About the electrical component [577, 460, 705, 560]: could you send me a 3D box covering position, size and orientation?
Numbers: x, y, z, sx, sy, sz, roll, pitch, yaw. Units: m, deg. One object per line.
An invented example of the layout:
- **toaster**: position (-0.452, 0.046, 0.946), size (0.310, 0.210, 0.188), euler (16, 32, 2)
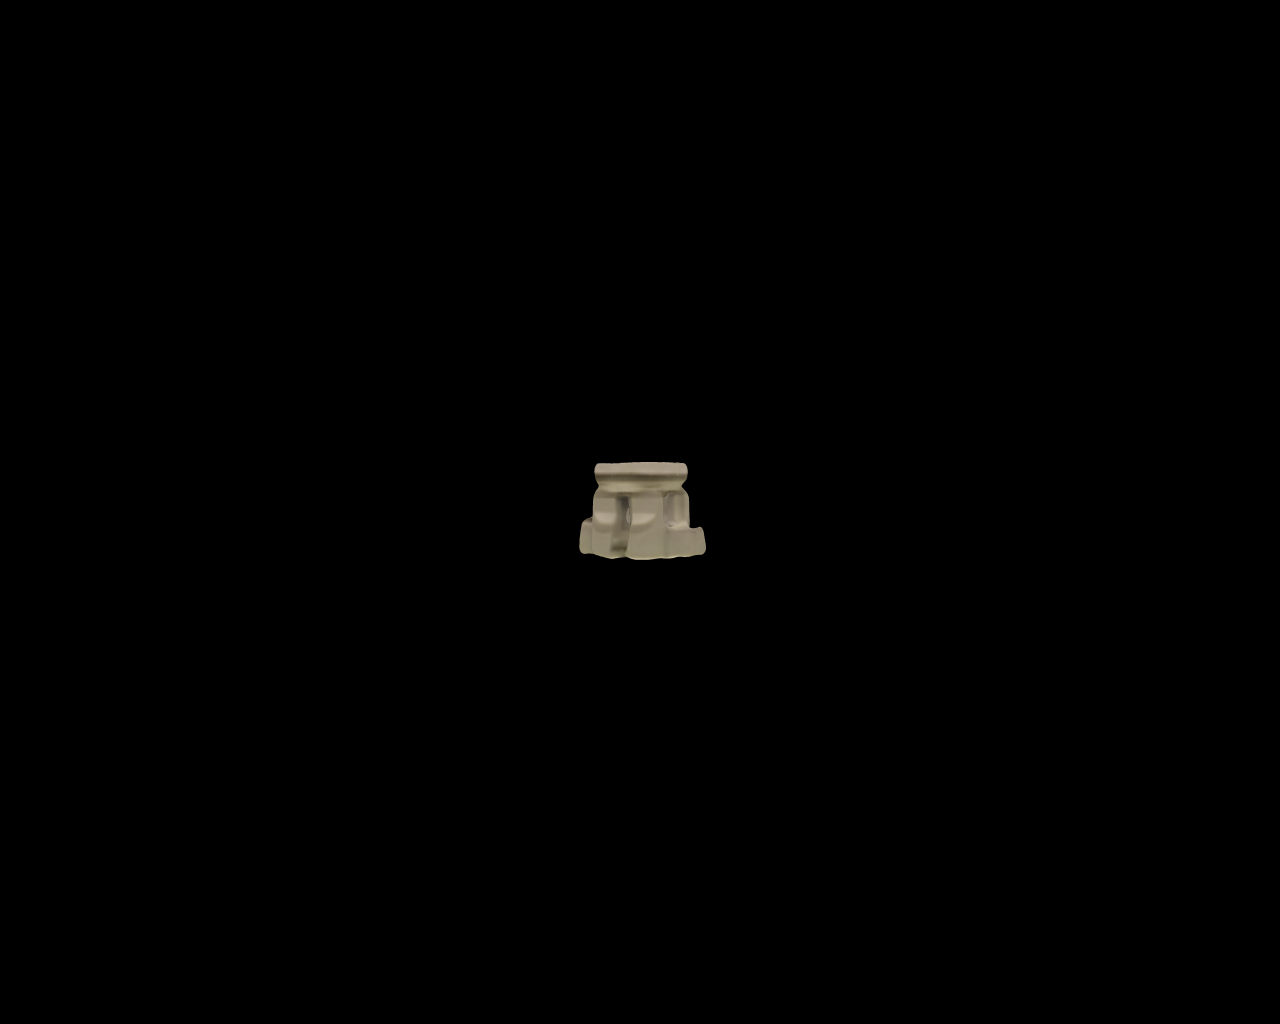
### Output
- **electrical component**: position (0.001, -0.003, 0.650), size (0.078, 0.057, 0.058), euler (2, 4, 31)
